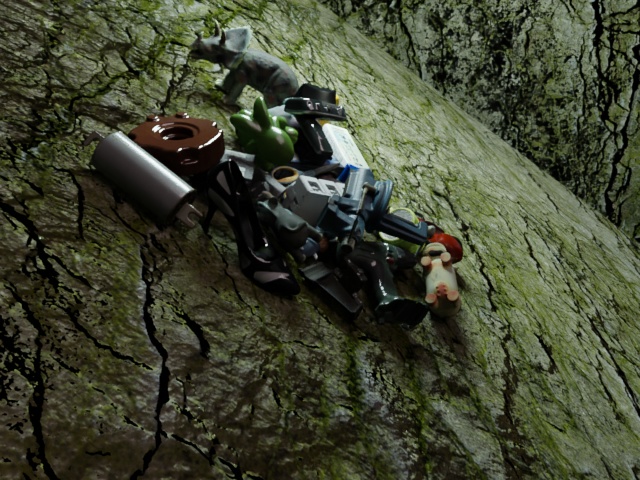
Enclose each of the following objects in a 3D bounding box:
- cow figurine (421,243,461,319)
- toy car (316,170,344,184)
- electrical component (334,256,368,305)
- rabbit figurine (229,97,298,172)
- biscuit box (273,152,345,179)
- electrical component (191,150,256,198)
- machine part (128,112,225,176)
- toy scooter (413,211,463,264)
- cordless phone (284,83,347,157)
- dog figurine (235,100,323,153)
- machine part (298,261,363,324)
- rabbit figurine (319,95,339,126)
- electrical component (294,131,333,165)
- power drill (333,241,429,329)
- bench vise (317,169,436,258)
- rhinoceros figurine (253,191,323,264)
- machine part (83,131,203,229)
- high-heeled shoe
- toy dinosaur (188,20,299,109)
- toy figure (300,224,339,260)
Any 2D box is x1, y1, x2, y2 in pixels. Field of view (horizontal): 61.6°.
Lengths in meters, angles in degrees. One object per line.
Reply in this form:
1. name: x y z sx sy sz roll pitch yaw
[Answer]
1. cow figurine: 0.272 0.087 1.207 0.127 0.086 0.195 64 19 -48
2. toy car: 0.072 -0.101 1.308 0.202 0.053 0.089 21 60 -21
3. electrical component: 0.062 0.080 1.040 0.021 0.063 0.094 -1 47 -46
4. rabbit figurine: -0.105 -0.219 1.121 0.159 0.121 0.170 55 -5 -33
5. biscuit box: -0.033 -0.178 1.305 0.202 0.062 0.059 -1 46 -47
6. electrical component: -0.189 -0.126 1.055 0.115 0.058 0.134 11 35 -7
7. machine part: -0.269 -0.183 1.013 0.179 0.056 0.179 4 35 -3
8. toy scooter: 0.273 0.003 1.351 0.184 0.075 0.135 40 30 13
9. cordless phone: 0.011 -0.267 1.258 0.146 0.088 0.184 0 56 -43
10. dog figurine: -0.103 -0.252 1.301 0.191 0.108 0.219 41 35 3
11. machine part: 0.024 0.094 1.010 0.139 0.039 0.084 45 27 18
12. rabbit figurine: -0.056 -0.390 1.558 0.162 0.121 0.173 -3 34 -35
13. electrical component: -0.009 -0.216 1.272 0.119 0.047 0.075 0 45 -42
14. power drill: 0.149 0.081 1.113 0.232 0.086 0.207 14 41 -31
15. bench vise: 0.124 -0.042 1.094 0.241 0.128 0.224 22 37 -8
16. rhinoceros figurine: -0.076 -0.029 1.015 0.112 0.073 0.191 37 1 -36
17. machine part: -0.300 -0.106 0.919 0.243 0.079 0.079 38 30 4
18. high-heeled shoe: -0.105 -0.023 0.934 0.249 0.145 0.086 37 31 5
19. toy dinosaur: -0.142 -0.415 1.397 0.405 0.192 0.131 24 34 -17
20. toy figure: -0.004 -0.002 1.097 0.154 0.064 0.057 -30 107 -60
